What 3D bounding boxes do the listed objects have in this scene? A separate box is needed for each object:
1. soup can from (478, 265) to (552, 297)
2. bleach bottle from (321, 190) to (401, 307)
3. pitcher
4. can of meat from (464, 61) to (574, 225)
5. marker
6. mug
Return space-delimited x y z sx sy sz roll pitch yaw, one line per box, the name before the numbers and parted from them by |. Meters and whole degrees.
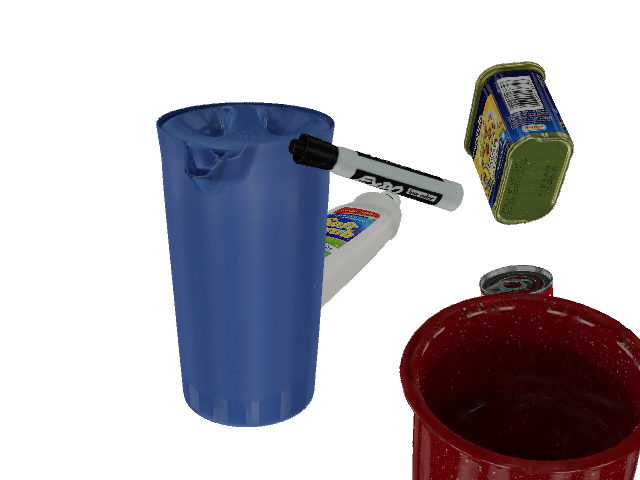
soup can | 0.189 0.083 1.013 0.068 0.102 0.068 -8 21 3
bleach bottle | 0.020 0.000 1.321 0.103 0.068 0.250 17 36 28
pitcher | -0.053 0.014 0.846 0.149 0.243 0.145 -9 23 -24
can of meat | 0.156 -0.075 0.844 0.057 0.084 0.102 -6 -40 -8
marker | 0.035 -0.042 0.659 0.121 0.020 0.020 16 -7 -27
mug | 0.088 0.080 0.399 0.117 0.081 0.093 4 36 9
